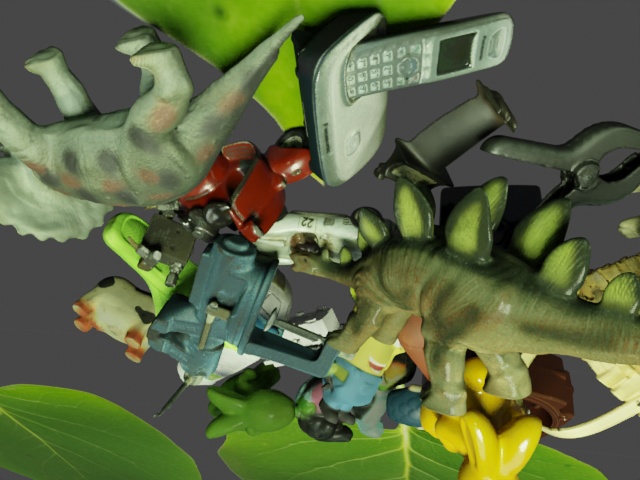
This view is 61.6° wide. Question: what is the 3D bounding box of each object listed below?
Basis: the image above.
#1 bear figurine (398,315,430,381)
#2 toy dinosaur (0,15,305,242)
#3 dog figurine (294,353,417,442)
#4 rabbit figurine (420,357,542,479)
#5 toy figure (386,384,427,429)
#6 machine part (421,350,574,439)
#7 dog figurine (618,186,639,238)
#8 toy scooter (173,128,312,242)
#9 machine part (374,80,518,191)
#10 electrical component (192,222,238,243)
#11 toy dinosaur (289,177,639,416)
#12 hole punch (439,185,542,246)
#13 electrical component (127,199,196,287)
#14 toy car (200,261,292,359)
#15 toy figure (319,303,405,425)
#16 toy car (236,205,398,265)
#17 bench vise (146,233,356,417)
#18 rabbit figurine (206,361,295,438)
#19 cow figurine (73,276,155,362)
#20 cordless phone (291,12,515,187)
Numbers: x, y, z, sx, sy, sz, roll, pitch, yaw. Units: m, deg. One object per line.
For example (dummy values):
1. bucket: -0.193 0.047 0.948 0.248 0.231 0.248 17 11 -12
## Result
1. bear figurine: 0.197 0.091 0.671 0.196 0.120 0.131 -22 133 27
2. toy dinosaur: -0.190 -0.093 0.529 0.405 0.131 0.191 -1 132 20
3. dog figurine: 0.053 0.231 0.872 0.192 0.108 0.219 -2 136 -8
4. rabbit figurine: 0.195 0.234 0.621 0.122 0.173 0.162 6 146 -3
5. toy figure: 0.171 0.240 0.773 0.155 0.058 0.064 -7 125 33
6. machine part: 0.274 0.246 0.851 0.201 0.087 0.201 16 139 -4
7. dog figurine: 0.350 0.015 0.479 0.121 0.190 0.172 -8 134 23
8. toy scooter: -0.088 -0.048 0.565 0.184 0.135 0.075 -10 137 27
9. machine part: 0.124 -0.091 0.524 0.084 0.039 0.139 22 138 -29
10. electrical component: -0.140 -0.029 0.655 0.094 0.063 0.021 39 134 -26
11. toy dinosaur: 0.131 0.047 0.469 0.472 0.105 0.198 14 109 44
12. hole punch: 0.182 0.003 0.575 0.142 0.116 0.092 1 131 13
13. electrical component: -0.195 -0.001 0.673 0.078 0.102 0.045 28 143 -13
14. toy car: -0.093 0.077 0.752 0.103 0.109 0.161 -33 113 14
15. toy figure: 0.055 0.163 0.749 0.089 0.180 0.082 31 -177 28
16. toy car: -0.001 -0.002 0.656 0.202 0.056 0.073 5 140 10
17. bench vise: -0.079 0.113 0.648 0.241 0.129 0.223 21 105 -3
18. rabbit figurine: -0.112 0.269 0.896 0.159 0.121 0.170 2 171 -28
19. cow figurine: -0.264 0.118 0.835 0.195 0.127 0.085 25 140 7
20. cordless phone: 0.072 -0.132 0.478 0.184 0.089 0.146 -11 140 -2
